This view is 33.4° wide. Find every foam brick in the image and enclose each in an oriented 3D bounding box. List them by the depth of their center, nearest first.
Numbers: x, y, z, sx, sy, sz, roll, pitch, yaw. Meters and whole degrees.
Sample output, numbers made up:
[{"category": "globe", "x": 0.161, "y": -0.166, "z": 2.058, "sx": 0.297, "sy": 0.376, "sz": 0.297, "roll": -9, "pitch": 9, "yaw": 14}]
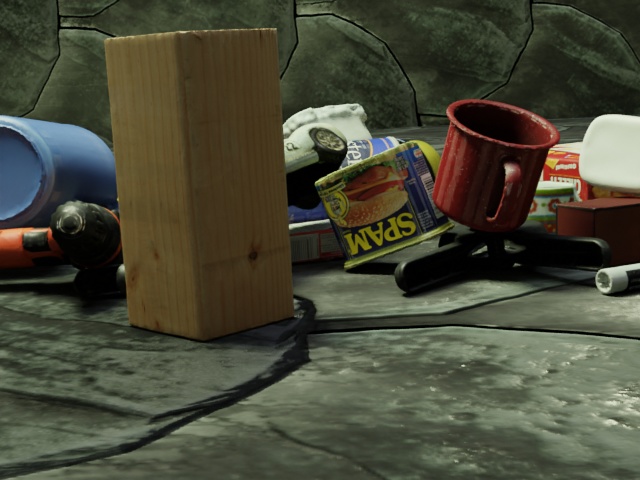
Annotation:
[{"category": "foam brick", "x": 0.248, "y": -0.008, "z": 0.915, "sx": 0.078, "sy": 0.051, "sz": 0.053, "roll": -7, "pitch": 9, "yaw": -25}]

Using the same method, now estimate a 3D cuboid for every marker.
[{"category": "marker", "x": 0.263, "y": 0.024, "z": 0.814, "sx": 0.120, "sy": 0.020, "sz": 0.020, "roll": -7, "pitch": 10, "yaw": -25}]

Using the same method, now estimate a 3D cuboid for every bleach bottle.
[{"category": "bleach bottle", "x": 0.358, "y": -0.056, "z": 1.013, "sx": 0.250, "sy": 0.068, "sz": 0.103, "roll": 12, "pitch": 2, "yaw": -43}]

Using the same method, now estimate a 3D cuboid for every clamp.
[{"category": "clamp", "x": -0.114, "y": 0.026, "z": 0.877, "sx": 0.171, "sy": 0.039, "sz": 0.120, "roll": -4, "pitch": 4, "yaw": -38}, {"category": "clamp", "x": 0.158, "y": 0.006, "z": 0.899, "sx": 0.165, "sy": 0.036, "sz": 0.209, "roll": -5, "pitch": 9, "yaw": 14}]

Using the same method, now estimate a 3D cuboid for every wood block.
[{"category": "wood block", "x": -0.084, "y": -0.043, "z": 0.758, "sx": 0.090, "sy": 0.206, "sz": 0.090, "roll": -12, "pitch": 13, "yaw": -44}]

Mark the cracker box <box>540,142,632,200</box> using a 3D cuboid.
[{"category": "cracker box", "x": 0.330, "y": -0.075, "z": 1.249, "sx": 0.213, "sy": 0.072, "sz": 0.164, "roll": -8, "pitch": 11, "yaw": -31}]

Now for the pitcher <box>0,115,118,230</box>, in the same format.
[{"category": "pitcher", "x": -0.285, "y": -0.058, "z": 1.095, "sx": 0.149, "sy": 0.145, "sz": 0.243, "roll": -12, "pitch": 1, "yaw": 1}]

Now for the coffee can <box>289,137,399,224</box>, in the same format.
[{"category": "coffee can", "x": 0.012, "y": -0.051, "z": 1.108, "sx": 0.140, "sy": 0.103, "sz": 0.103, "roll": -5, "pitch": 9, "yaw": -12}]

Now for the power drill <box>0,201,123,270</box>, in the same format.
[{"category": "power drill", "x": -0.258, "y": 0.003, "z": 0.907, "sx": 0.187, "sy": 0.057, "sz": 0.184, "roll": -2, "pitch": -9, "yaw": 0}]

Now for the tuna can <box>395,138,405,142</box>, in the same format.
[{"category": "tuna can", "x": 0.089, "y": -0.087, "z": 1.359, "sx": 0.086, "sy": 0.086, "sz": 0.033, "roll": -2, "pitch": 8, "yaw": 8}]

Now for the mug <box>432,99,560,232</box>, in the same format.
[{"category": "mug", "x": 0.141, "y": -0.054, "z": 0.862, "sx": 0.093, "sy": 0.081, "sz": 0.117, "roll": 6, "pitch": 29, "yaw": -11}]

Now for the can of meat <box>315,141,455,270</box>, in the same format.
[{"category": "can of meat", "x": 0.054, "y": -0.031, "z": 0.929, "sx": 0.102, "sy": 0.084, "sz": 0.057, "roll": -21, "pitch": 2, "yaw": 31}]

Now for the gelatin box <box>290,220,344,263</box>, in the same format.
[{"category": "gelatin box", "x": -0.007, "y": 0.001, "z": 1.020, "sx": 0.089, "sy": 0.030, "sz": 0.073, "roll": -7, "pitch": 9, "yaw": -19}]
